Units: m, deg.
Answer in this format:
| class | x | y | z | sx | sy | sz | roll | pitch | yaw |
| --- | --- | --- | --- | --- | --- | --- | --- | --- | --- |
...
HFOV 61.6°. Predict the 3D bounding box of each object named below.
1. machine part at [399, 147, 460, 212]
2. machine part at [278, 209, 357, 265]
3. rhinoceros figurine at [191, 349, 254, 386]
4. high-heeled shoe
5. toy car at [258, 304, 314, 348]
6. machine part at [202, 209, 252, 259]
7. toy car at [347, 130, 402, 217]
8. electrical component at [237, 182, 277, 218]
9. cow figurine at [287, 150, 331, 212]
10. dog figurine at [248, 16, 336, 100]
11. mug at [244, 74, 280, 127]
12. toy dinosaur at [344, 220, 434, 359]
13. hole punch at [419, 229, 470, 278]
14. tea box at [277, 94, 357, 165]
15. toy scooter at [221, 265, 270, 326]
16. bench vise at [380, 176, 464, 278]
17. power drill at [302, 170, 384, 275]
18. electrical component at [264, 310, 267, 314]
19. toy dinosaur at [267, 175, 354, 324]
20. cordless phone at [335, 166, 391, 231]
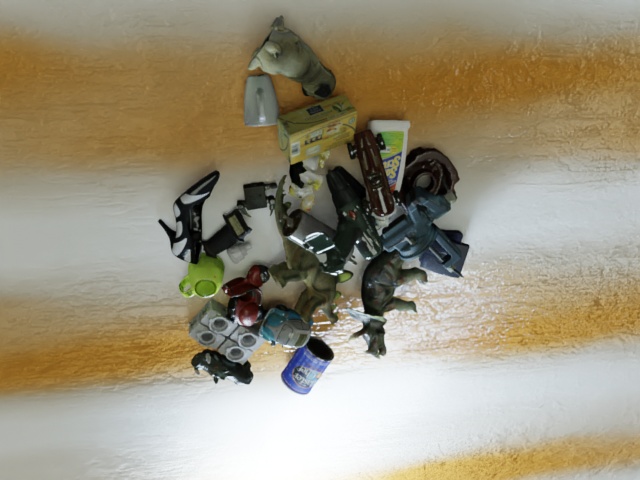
| class | x | y | z | sx | sy | sz | roll | pitch | yaw |
| --- | --- | --- | --- | --- | --- | --- | --- | --- | --- |
| machine part | 0.263 | -0.149 | 1.369 | 0.179 | 0.056 | 0.179 | -5 | 118 | -9 |
| machine part | -0.003 | -0.004 | 1.286 | 0.243 | 0.079 | 0.079 | 30 | 109 | -27 |
| rhinoceros figurine | -0.275 | 0.357 | 1.502 | 0.190 | 0.112 | 0.073 | 33 | 110 | -34 |
| high-heeled shoe | -0.284 | -0.046 | 1.278 | 0.249 | 0.086 | 0.145 | -37 | 102 | 29 |
| toy car | -0.081 | 0.249 | 1.470 | 0.161 | 0.103 | 0.109 | 18 | 107 | -38 |
| machine part | -0.235 | -0.011 | 1.334 | 0.139 | 0.039 | 0.084 | -40 | 80 | 18 |
| toy car | 0.124 | -0.150 | 1.232 | 0.089 | 0.053 | 0.202 | -14 | 100 | 10 |
| electrical component | -0.153 | -0.098 | 1.312 | 0.102 | 0.045 | 0.078 | -4 | 121 | -10 |
| cow figurine | -0.039 | -0.152 | 1.250 | 0.098 | 0.167 | 0.068 | 17 | 157 | -8 |
| dog figurine | -0.039 | -0.360 | 1.124 | 0.190 | 0.172 | 0.121 | 32 | 119 | -18 |
| mug | -0.132 | -0.305 | 1.172 | 0.081 | 0.110 | 0.107 | -5 | 107 | 1 |
| toy dinosaur | 0.178 | 0.115 | 1.460 | 0.192 | 0.131 | 0.404 | 2 | 110 | -23 |
| hole punch | 0.340 | 0.037 | 1.472 | 0.116 | 0.092 | 0.142 | 4 | 121 | -10 |
| tea box | -0.006 | -0.248 | 1.207 | 0.170 | 0.068 | 0.098 | -23 | 150 | -18 |
| toy scooter | -0.205 | 0.151 | 1.404 | 0.135 | 0.075 | 0.183 | -8 | 121 | -46 |
| bench vise | 0.276 | -0.015 | 1.329 | 0.223 | 0.129 | 0.240 | -42 | 111 | 13 |
| power drill | 0.043 | -0.031 | 1.238 | 0.086 | 0.207 | 0.232 | -27 | 103 | 36 |
| electrical component | -0.143 | 0.226 | 1.506 | 0.094 | 0.021 | 0.063 | -7 | 121 | -16 |
| toy dinosaur | -0.034 | 0.055 | 1.383 | 0.198 | 0.105 | 0.470 | -37 | 125 | -10 |
| cordless phone | 0.072 | -0.083 | 1.353 | 0.184 | 0.089 | 0.146 | 41 | 95 | -18 |
